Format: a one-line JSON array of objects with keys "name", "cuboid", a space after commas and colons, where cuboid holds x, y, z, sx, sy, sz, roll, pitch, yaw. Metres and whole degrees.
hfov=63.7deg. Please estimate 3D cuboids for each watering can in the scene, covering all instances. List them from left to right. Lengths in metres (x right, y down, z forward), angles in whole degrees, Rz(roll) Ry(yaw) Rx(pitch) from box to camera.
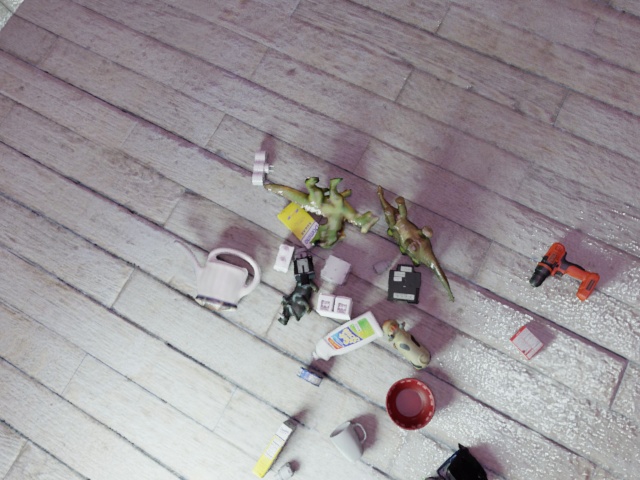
[{"name": "watering can", "cuboid": [-0.385, 0.130, 1.840, 0.348, 0.227, 0.103, 14, -13, 7]}]

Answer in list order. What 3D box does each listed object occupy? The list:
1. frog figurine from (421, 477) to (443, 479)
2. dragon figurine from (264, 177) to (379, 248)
[{"name": "frog figurine", "cuboid": [0.364, 0.822, 1.599, 0.137, 0.157, 0.125, -32, 20, 10]}, {"name": "dragon figurine", "cuboid": [0.006, -0.093, 1.847, 0.410, 0.246, 0.120, -1, -18, -1]}]
